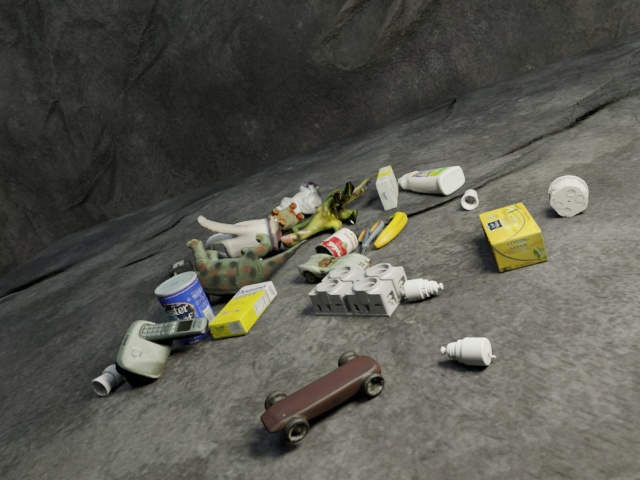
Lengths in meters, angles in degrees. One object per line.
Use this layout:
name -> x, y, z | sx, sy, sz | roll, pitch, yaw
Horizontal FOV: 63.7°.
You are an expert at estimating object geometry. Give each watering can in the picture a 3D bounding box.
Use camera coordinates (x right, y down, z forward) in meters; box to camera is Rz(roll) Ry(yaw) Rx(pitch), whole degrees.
watering can -> -0.225, -0.010, 1.497 | 0.224, 0.105, 0.342 | -14, -20, -4

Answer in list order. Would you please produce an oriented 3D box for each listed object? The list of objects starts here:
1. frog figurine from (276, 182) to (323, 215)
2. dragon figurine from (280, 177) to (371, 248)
frog figurine -> -0.072, -0.120, 1.824 | 0.138, 0.162, 0.120 | 18, -31, 44
dragon figurine -> 0.005, -0.083, 1.640 | 0.240, 0.121, 0.417 | -19, 15, 34
